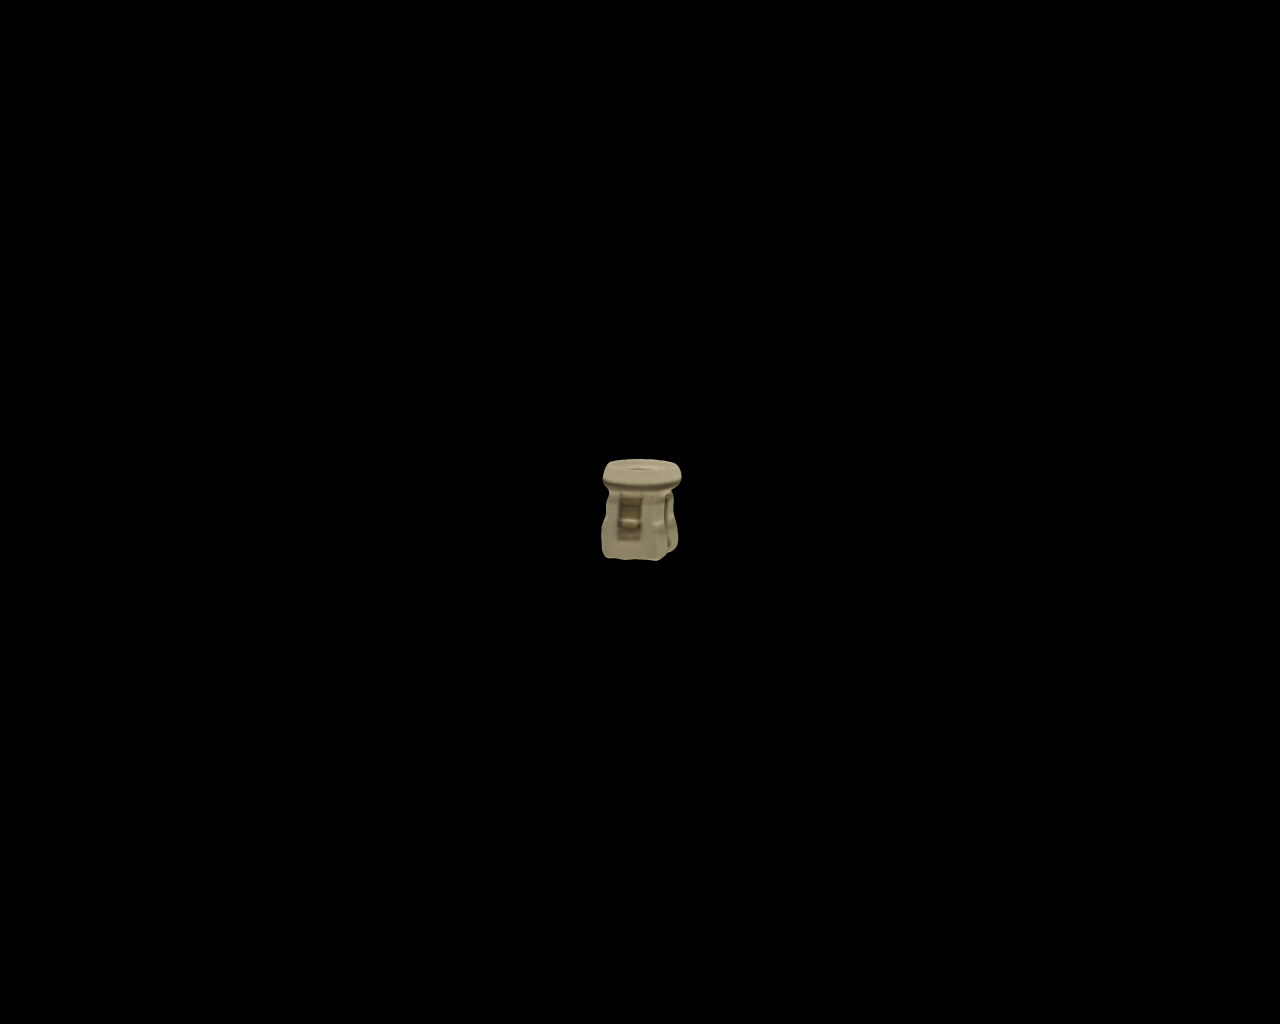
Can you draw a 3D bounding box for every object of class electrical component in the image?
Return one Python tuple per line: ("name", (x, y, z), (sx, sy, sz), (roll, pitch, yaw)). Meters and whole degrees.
("electrical component", (0.001, -0.003, 0.650), (0.048, 0.055, 0.066), (3, 10, 15))
